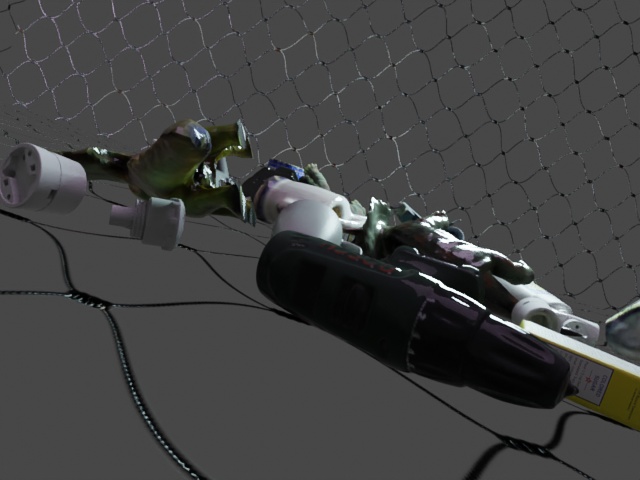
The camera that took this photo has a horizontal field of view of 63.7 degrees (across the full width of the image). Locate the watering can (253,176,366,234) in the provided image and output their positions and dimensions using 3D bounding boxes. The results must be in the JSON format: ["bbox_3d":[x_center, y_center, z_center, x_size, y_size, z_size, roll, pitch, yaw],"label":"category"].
[{"bbox_3d":[0.003,-0.054,1.064,0.225,0.103,0.348,20,8,21],"label":"watering can"}]

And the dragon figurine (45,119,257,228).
[{"bbox_3d":[-0.196,-0.074,0.554,0.243,0.123,0.409,-1,-4,1],"label":"dragon figurine"}]

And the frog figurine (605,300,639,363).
[{"bbox_3d":[0.558,0.179,0.844,0.162,0.122,0.136,60,12,22],"label":"frog figurine"}]
